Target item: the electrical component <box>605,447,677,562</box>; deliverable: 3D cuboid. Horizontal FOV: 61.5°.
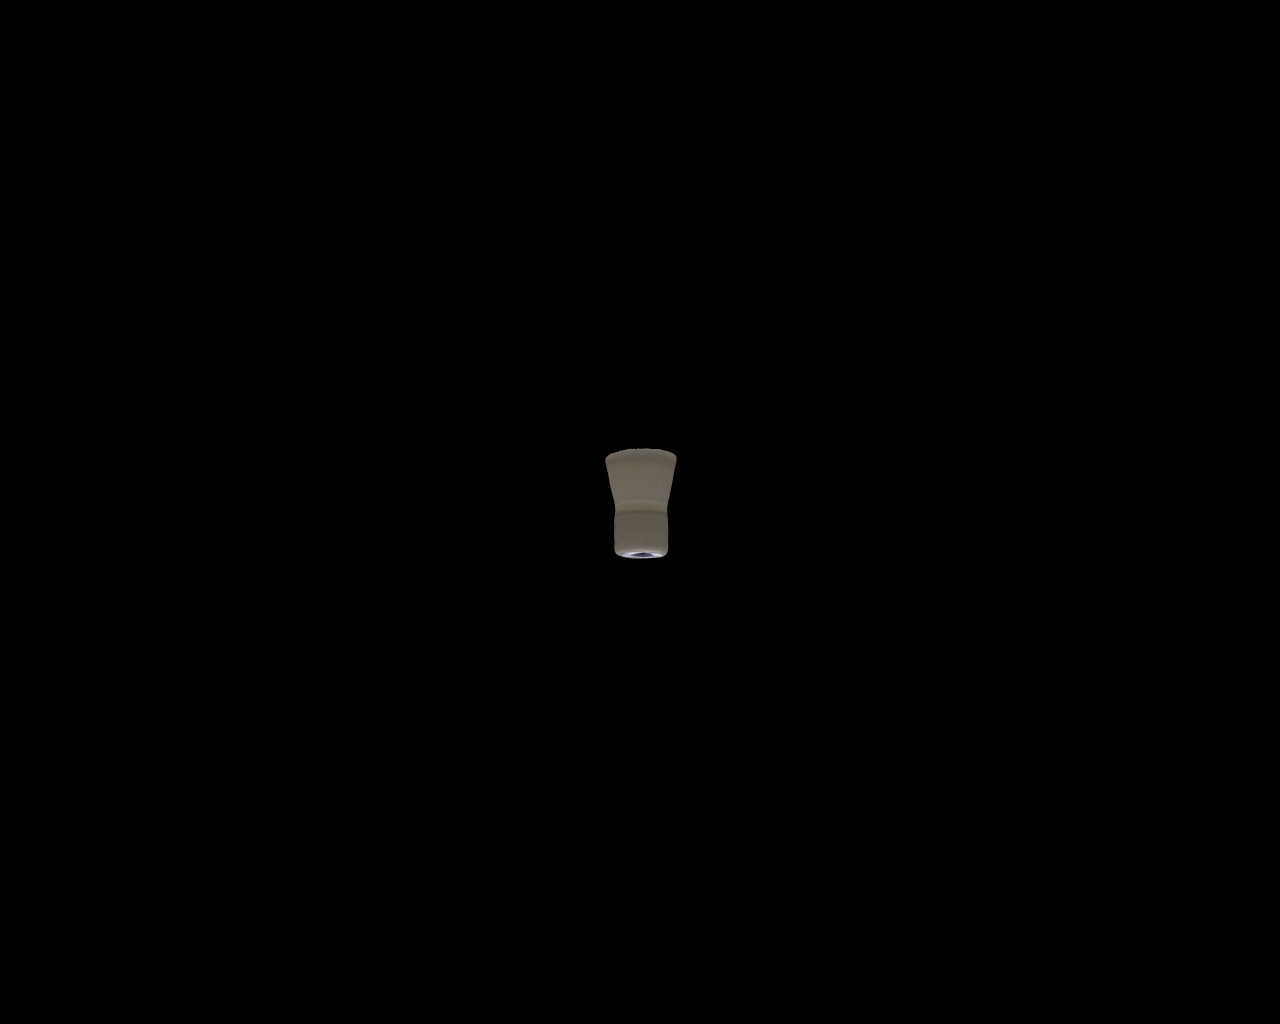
[{"bbox_3d":[0.001,-0.003,0.650,0.044,0.065,0.044,0,-11,0],"label":"electrical component"}]
